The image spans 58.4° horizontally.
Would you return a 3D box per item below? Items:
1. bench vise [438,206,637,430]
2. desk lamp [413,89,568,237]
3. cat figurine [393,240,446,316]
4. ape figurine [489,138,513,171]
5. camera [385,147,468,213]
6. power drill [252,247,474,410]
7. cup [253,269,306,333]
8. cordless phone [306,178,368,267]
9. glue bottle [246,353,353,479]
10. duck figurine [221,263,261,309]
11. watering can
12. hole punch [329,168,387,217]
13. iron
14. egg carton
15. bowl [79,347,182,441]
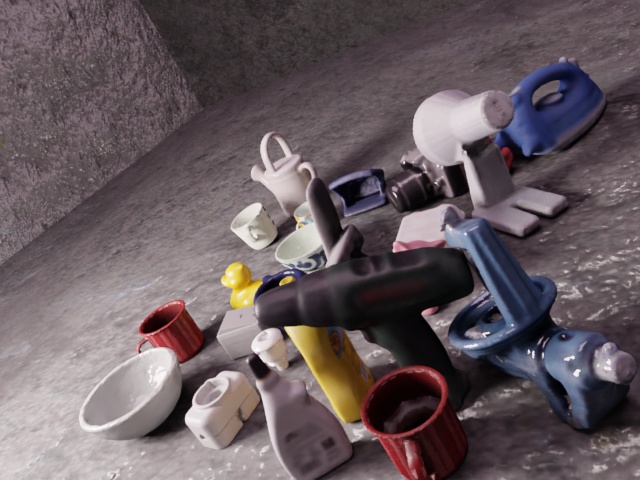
[{"bbox_3d":[0.204,0.061,0.560,0.206,0.220,0.122,1,38,48],"label":"bench vise"},{"bbox_3d":[0.258,-0.136,0.898,0.118,0.214,0.202,-34,25,-13],"label":"desk lamp"},{"bbox_3d":[0.122,0.044,0.807,0.127,0.118,0.067,-11,30,34],"label":"cat figurine"},{"bbox_3d":[0.301,-0.153,1.035,0.077,0.092,0.076,-4,34,43],"label":"ape figurine"},{"bbox_3d":[0.185,-0.122,1.088,0.137,0.101,0.143,-31,24,-6],"label":"camera"},{"bbox_3d":[0.069,0.106,0.630,0.229,0.209,0.075,-24,25,10],"label":"power drill"},{"bbox_3d":[-0.050,0.104,0.901,0.092,0.095,0.117,-36,25,-16],"label":"cup"},{"bbox_3d":[0.008,0.003,0.926,0.094,0.185,0.147,-18,26,23],"label":"cordless phone"},{"bbox_3d":[-0.032,0.187,0.622,0.078,0.173,0.037,-29,24,0],"label":"glue bottle"},{"bbox_3d":[-0.135,0.080,1.050,0.104,0.086,0.077,-12,29,32],"label":"duck figurine"},{"bbox_3d":[-0.086,-0.156,1.329,0.172,0.194,0.101,-19,26,20],"label":"watering can"},{"bbox_3d":[0.081,-0.113,1.194,0.108,0.091,0.101,-19,26,21],"label":"hole punch"},{"bbox_3d":[0.424,-0.258,1.051,0.259,0.142,0.118,-36,25,-17],"label":"iron"},{"bbox_3d":[0.172,0.005,0.890,0.107,0.069,0.150,-16,27,26],"label":"egg carton"},{"bbox_3d":[-0.276,0.249,0.881,0.167,0.075,0.167,-23,25,12],"label":"bowl"}]
